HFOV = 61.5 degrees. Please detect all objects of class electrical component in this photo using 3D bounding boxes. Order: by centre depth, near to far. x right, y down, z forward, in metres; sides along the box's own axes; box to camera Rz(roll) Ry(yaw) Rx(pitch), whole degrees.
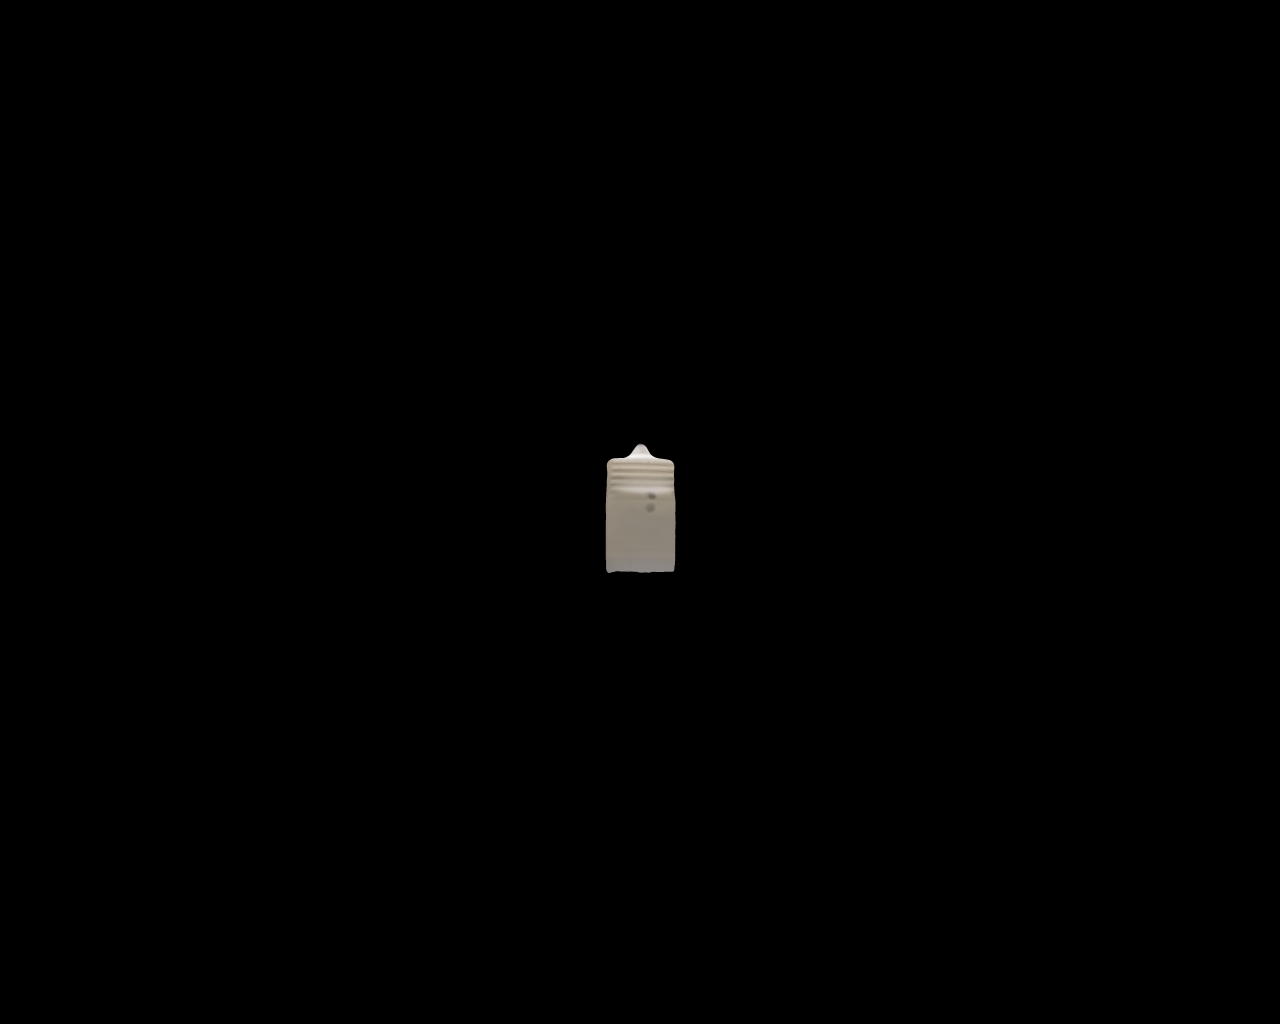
[{"bbox_3d":[0.001,-0.003,0.650,0.043,0.081,0.043,0,-2,0],"label":"electrical component"}]
